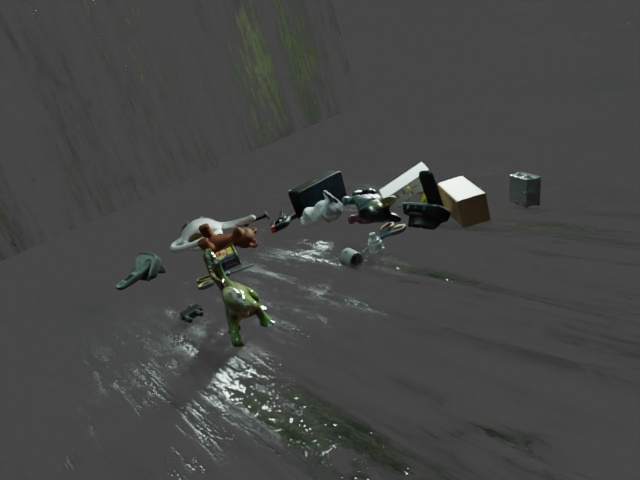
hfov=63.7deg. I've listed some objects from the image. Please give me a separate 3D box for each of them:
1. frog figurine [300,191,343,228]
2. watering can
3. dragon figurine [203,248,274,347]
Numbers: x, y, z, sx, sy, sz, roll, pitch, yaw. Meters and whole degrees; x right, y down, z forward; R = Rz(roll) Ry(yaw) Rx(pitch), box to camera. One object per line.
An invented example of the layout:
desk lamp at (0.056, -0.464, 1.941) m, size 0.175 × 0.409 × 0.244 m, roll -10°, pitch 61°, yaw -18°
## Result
frog figurine at (0.006, -0.097, 1.919) m, size 0.159 × 0.121 × 0.139 m, roll -53°, pitch 30°, yaw 6°
watering can at (-0.435, -0.037, 2.068) m, size 0.349 × 0.102 × 0.226 m, roll -23°, pitch 20°, yaw -14°
dragon figurine at (-0.232, 0.120, 1.338) m, size 0.123 × 0.239 × 0.415 m, roll -27°, pitch 24°, yaw -12°
